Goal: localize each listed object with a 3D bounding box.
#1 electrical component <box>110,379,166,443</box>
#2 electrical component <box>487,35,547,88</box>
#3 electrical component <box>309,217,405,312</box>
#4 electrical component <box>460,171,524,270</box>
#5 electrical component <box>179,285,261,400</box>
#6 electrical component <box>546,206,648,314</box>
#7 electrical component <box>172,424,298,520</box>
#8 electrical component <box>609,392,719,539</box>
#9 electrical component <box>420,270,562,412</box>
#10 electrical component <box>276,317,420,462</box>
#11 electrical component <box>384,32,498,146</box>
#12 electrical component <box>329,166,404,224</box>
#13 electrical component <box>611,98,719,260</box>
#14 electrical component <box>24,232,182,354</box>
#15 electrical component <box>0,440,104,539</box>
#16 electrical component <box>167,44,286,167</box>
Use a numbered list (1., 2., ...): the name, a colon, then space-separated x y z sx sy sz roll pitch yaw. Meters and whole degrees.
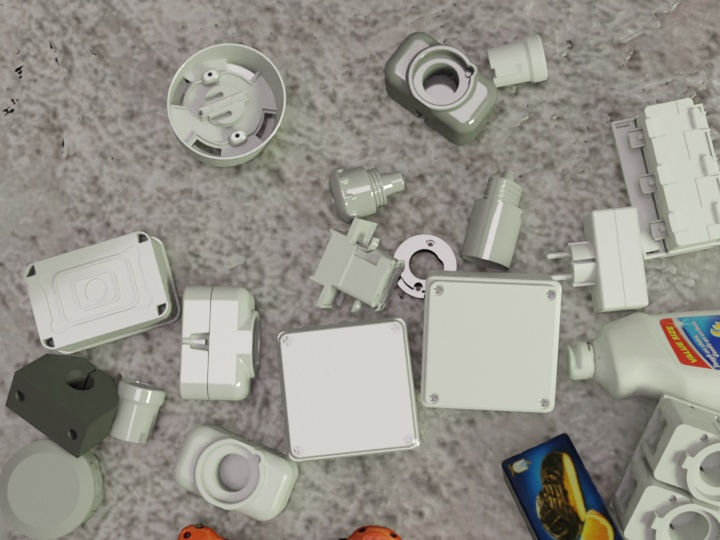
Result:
1. electrical component: -0.190 0.120 0.912 0.040 0.040 0.046 14 89 4
2. electrical component: 0.136 -0.180 0.935 0.046 0.040 0.040 -12 82 7
3. electrical component: 0.000 0.000 0.905 0.064 0.042 0.081 26 98 19
4. electrical component: 0.116 -0.045 0.916 0.043 0.043 0.081 15 84 4
5. electrical component: -0.117 0.062 0.908 0.059 0.053 0.095 1 83 3
6. electrical component: 0.196 -0.006 0.905 0.076 0.047 0.083 -5 83 2
7. electrical component: -0.103 0.167 0.891 0.095 0.059 0.053 22 84 5
8. electrical component: 0.306 0.183 0.836 0.186 0.060 0.105 19 108 -5
9. electrical component: 0.106 0.057 0.886 0.109 0.056 0.108 2 99 3
10. electrical component: -0.010 0.100 0.897 0.109 0.056 0.108 -6 83 2
11. electrical component: 0.069 -0.157 0.924 0.095 0.059 0.053 37 86 6
12. electrical component: 0.006 -0.069 0.925 0.062 0.048 0.048 -16 82 -6
13. electrical component: 0.266 -0.077 0.903 0.079 0.063 0.121 -12 82 1
14. electrical component: -0.217 0.020 0.916 0.113 0.057 0.078 -17 82 0
15. electrical component: -0.256 0.182 0.901 0.080 0.051 0.080 0 83 3
16. electrical component: -0.116 -0.139 0.925 0.099 0.064 0.099 2 80 -9
